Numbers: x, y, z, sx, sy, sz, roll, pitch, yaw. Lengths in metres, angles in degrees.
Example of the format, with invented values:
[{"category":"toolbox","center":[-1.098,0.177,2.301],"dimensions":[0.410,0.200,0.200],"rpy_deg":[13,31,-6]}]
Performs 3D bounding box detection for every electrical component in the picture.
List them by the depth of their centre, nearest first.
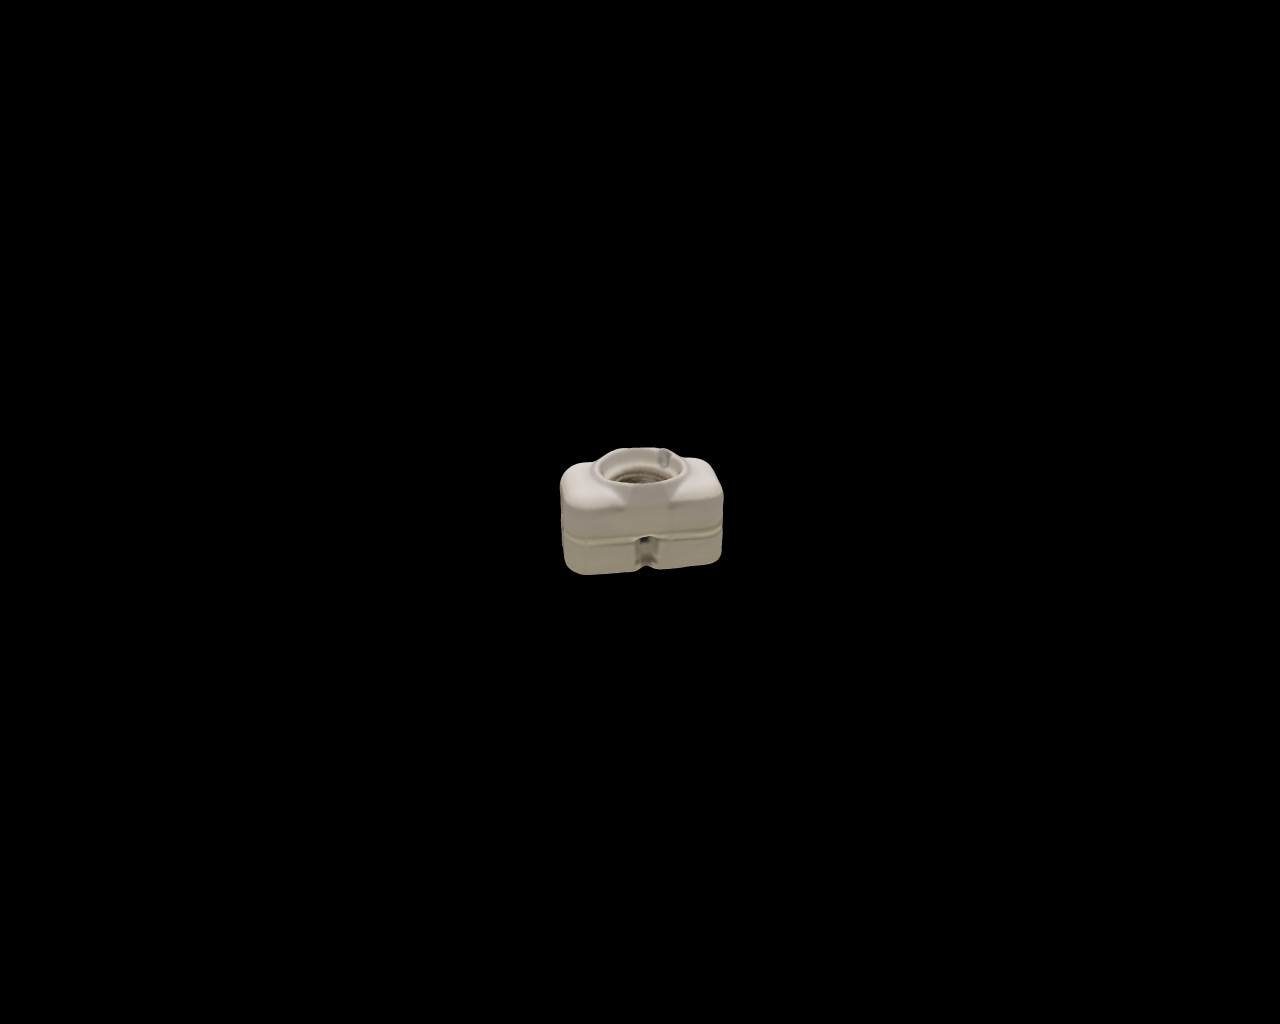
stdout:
[{"category":"electrical component","center":[0.001,-0.003,0.650],"dimensions":[0.095,0.059,0.054],"rpy_deg":[-4,28,-7]}]
